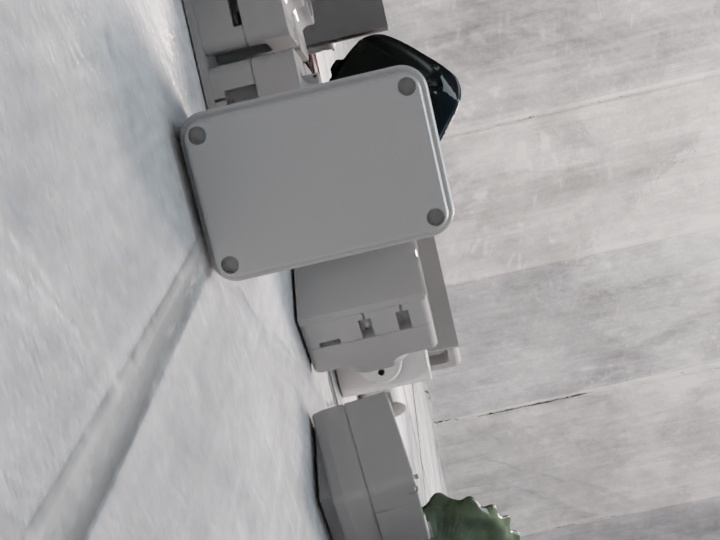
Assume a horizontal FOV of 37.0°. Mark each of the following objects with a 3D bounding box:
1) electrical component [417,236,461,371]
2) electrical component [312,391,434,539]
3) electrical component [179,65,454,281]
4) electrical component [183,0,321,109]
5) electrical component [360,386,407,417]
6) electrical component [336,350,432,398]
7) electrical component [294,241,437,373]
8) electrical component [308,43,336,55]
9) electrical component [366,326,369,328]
[{"bbox_3d":[0.025,0.008,1.022,0.060,0.105,0.186,70,9,-64],"label":"electrical component"},{"bbox_3d":[0.002,0.127,0.690,0.096,0.061,0.061,-109,-176,-53],"label":"electrical component"},{"bbox_3d":[-0.019,-0.045,0.497,0.057,0.113,0.078,-97,174,-81],"label":"electrical component"},{"bbox_3d":[-0.054,-0.119,0.620,0.105,0.060,0.186,-40,117,-86],"label":"electrical component"},{"bbox_3d":[0.018,0.104,1.073,0.043,0.043,0.081,71,7,-58],"label":"electrical component"},{"bbox_3d":[0.018,0.077,0.898,0.079,0.077,0.043,56,22,-79],"label":"electrical component"},{"bbox_3d":[0.000,0.000,0.797,0.150,0.089,0.061,-98,174,-50],"label":"electrical component"},{"bbox_3d":[-0.059,-0.222,0.873,0.061,0.062,0.096,74,6,-46],"label":"electrical component"},{"bbox_3d":[-0.009,0.028,0.937,0.063,0.042,0.081,-86,163,-71],"label":"electrical component"}]
